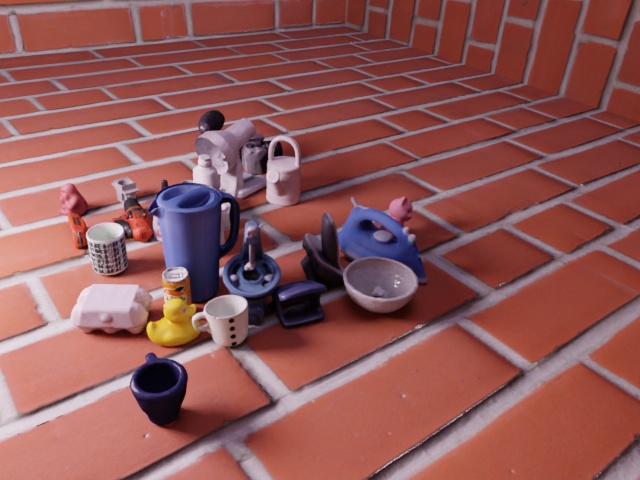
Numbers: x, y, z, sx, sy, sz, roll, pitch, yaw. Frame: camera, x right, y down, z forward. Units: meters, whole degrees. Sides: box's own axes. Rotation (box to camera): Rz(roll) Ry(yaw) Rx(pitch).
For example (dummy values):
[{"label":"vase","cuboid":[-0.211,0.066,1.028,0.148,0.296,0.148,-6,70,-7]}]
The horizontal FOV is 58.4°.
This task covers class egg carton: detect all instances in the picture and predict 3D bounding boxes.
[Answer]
[{"label":"egg carton","cuboid":[-0.419,0.141,1.158,0.150,0.069,0.107,1,32,-5]}]

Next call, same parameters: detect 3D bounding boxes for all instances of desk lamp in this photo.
[{"label":"desk lamp","cuboid":[-0.251,-0.232,1.641,0.117,0.214,0.204,23,36,27]}]

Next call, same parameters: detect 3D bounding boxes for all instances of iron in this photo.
[{"label":"iron","cuboid":[0.160,-0.003,1.392,0.257,0.141,0.119,27,38,31]}]

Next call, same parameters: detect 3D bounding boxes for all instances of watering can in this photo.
[{"label":"watering can","cuboid":[-0.101,-0.199,1.625,0.101,0.194,0.172,0,32,-6]}]

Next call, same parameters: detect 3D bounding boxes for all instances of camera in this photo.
[{"label":"camera","cuboid":[-0.187,-0.287,1.844,0.137,0.101,0.142,-8,34,-18]}]

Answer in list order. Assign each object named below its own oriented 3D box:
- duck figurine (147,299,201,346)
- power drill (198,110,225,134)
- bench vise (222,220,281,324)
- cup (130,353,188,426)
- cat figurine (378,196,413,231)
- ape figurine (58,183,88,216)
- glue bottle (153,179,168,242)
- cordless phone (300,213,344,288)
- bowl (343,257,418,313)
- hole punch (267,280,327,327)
[{"label":"duck figurine","cuboid":[-0.290,0.156,1.133,0.105,0.086,0.077,-9,34,-20]},{"label":"power drill","cuboid":[-0.326,-0.291,1.732,0.075,0.208,0.229,2,32,-4]},{"label":"bench vise","cuboid":[-0.155,0.038,1.213,0.122,0.220,0.206,-10,35,-22]},{"label":"cup","cuboid":[-0.272,0.256,0.967,0.092,0.095,0.117,-13,36,-26]},{"label":"cat figurine","cuboid":[0.200,-0.063,1.515,0.067,0.118,0.128,27,38,32]},{"label":"ape figurine","cuboid":[-0.656,-0.109,1.508,0.076,0.092,0.077,-5,33,-15]},{"label":"glue bottle","cuboid":[-0.376,-0.070,1.404,0.078,0.173,0.037,15,33,17]},{"label":"cordless phone","cuboid":[0.012,0.005,1.320,0.094,0.185,0.147,-8,34,-19]},{"label":"bowl","cuboid":[0.131,0.111,1.268,0.167,0.075,0.167,3,32,-2]},{"label":"hole punch","cuboid":[-0.050,0.119,1.218,0.109,0.091,0.100,-11,35,-23]}]
